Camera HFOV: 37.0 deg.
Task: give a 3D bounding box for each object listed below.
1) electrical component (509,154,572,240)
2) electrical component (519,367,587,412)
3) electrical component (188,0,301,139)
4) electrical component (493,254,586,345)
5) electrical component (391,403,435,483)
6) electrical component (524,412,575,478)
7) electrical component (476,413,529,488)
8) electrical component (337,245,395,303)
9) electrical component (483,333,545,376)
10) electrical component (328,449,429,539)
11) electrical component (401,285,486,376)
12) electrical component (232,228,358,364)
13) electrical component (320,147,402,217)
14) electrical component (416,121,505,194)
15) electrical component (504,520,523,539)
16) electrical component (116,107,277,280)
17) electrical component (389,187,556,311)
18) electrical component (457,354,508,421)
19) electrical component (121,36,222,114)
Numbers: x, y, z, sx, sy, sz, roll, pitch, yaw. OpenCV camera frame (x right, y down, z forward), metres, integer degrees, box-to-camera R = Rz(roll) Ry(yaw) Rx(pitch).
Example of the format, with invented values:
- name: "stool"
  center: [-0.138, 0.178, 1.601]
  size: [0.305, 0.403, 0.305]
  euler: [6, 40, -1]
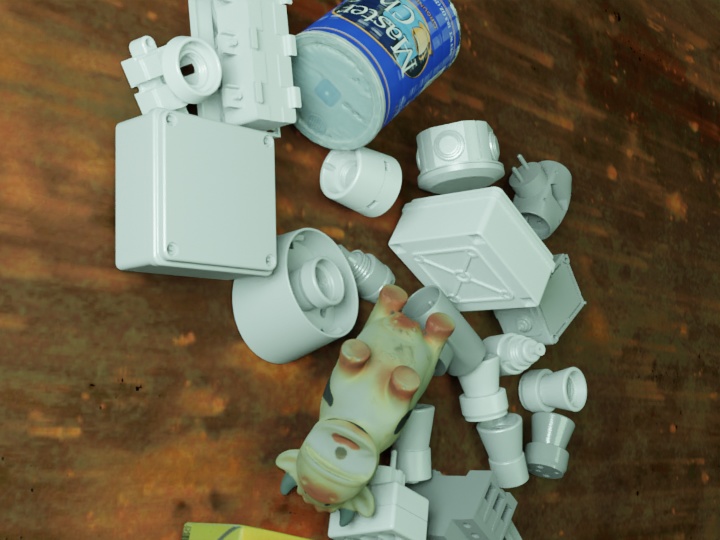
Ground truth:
- name: "electrical component"
  center: [0.181, -0.085, 1.120]
  size: [0.079, 0.043, 0.077]
  euler: [50, 50, -31]
- name: "electrical component"
  center: [0.196, 0.122, 1.092]
  size: [0.045, 0.055, 0.045]
  euler: [10, 76, -47]
- name: "electrical component"
  center: [-0.087, -0.166, 0.818]
  size: [0.079, 0.063, 0.121]
  euler: [-1, 84, -48]
- name: "electrical component"
  center: [0.172, 0.034, 1.077]
  size: [0.096, 0.061, 0.061]
  euler: [-42, 115, -43]
- name: "electrical component"
  center: [0.043, 0.150, 0.929]
  size: [0.044, 0.044, 0.065]
  euler: [-2, 90, -48]
- name: "electrical component"
  center: [0.190, 0.177, 1.085]
  size: [0.045, 0.045, 0.055]
  euler: [39, 57, -38]
- name: "electrical component"
  center: [0.140, 0.175, 1.033]
  size: [0.044, 0.044, 0.065]
  euler: [-27, 108, -47]
- name: "electrical component"
  center: [0.000, 0.000, 0.910]
  size: [0.061, 0.035, 0.035]
  euler: [41, 55, -33]
- name: "electrical component"
  center: [0.148, 0.080, 1.033]
  size: [0.040, 0.078, 0.040]
  euler: [7, 77, -31]
- name: "electrical component"
  center: [0.017, 0.183, 0.874]
  size: [0.047, 0.066, 0.076]
  euler: [37, 48, -40]
- name: "electrical component"
  center: [0.068, 0.068, 0.965]
  size: [0.077, 0.044, 0.079]
  euler: [50, 52, -26]
- name: "electrical component"
  center: [-0.049, 0.018, 0.848]
  size: [0.099, 0.064, 0.099]
  euler: [33, 47, -43]
- name: "electrical component"
  center: [0.000, -0.077, 0.908]
  size: [0.047, 0.055, 0.055]
  euler: [19, 70, -42]
- name: "electrical component"
  center: [0.091, -0.103, 0.996]
  size: [0.080, 0.080, 0.051]
  euler: [4, 75, -48]
- name: "electrical component"
  center: [0.120, 0.272, 0.975]
  size: [0.063, 0.079, 0.121]
  euler: [-38, 113, -21]
- name: "electrical component"
  center: [-0.117, -0.051, 0.771]
  size: [0.109, 0.056, 0.108]
  euler: [7, 79, -47]
- name: "electrical component"
  center: [0.101, -0.016, 0.970]
  size: [0.108, 0.109, 0.056]
  euler: [47, 54, -33]
- name: "electrical component"
  center: [0.114, 0.110, 1.010]
  size: [0.045, 0.045, 0.055]
  euler: [-15, 95, -48]
- name: "electrical component"
  center: [-0.132, -0.139, 0.768]
  size: [0.048, 0.055, 0.066]
  euler: [-36, 110, -46]
